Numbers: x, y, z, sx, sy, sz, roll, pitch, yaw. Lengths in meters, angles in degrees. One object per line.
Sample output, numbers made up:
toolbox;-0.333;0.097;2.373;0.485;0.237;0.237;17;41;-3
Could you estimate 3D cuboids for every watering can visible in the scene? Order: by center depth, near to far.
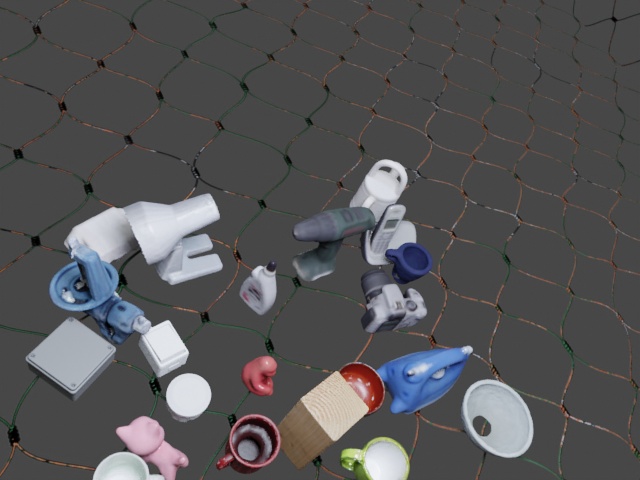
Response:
watering can;0.155;-0.134;1.447;0.101;0.194;0.173;20;51;-8

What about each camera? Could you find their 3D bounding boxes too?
camera;0.161;0.131;1.321;0.143;0.100;0.136;-4;58;-25

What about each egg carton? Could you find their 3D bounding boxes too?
egg carton;-0.441;-0.001;1.187;0.107;0.069;0.151;43;52;11

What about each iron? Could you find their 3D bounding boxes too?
iron;0.249;0.273;1.230;0.259;0.141;0.118;-15;63;-30

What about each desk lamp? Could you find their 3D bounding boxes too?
desk lamp;-0.292;-0.007;1.159;0.204;0.213;0.117;-17;64;-31

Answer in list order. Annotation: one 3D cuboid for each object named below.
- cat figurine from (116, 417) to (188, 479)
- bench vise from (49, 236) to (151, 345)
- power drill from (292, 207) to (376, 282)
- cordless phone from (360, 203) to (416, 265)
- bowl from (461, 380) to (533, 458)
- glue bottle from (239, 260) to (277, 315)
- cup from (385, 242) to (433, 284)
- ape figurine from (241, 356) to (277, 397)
cat figurine;-0.281;0.349;0.972;0.128;0.117;0.067;34;51;3
bench vise;-0.395;0.084;1.048;0.207;0.219;0.121;19;51;-8
power drill;0.012;0.005;1.280;0.230;0.208;0.075;-22;67;-33
cordless phone;0.185;-0.022;1.385;0.148;0.185;0.094;-8;60;-27
bowl;0.369;0.394;1.237;0.168;0.074;0.167;11;53;-15
glue bottle;-0.118;0.089;1.189;0.078;0.173;0.037;40;51;8
cup;0.201;0.063;1.390;0.118;0.095;0.091;16;52;-12
ape figurine;-0.111;0.259;1.123;0.076;0.092;0.078;28;51;-1
